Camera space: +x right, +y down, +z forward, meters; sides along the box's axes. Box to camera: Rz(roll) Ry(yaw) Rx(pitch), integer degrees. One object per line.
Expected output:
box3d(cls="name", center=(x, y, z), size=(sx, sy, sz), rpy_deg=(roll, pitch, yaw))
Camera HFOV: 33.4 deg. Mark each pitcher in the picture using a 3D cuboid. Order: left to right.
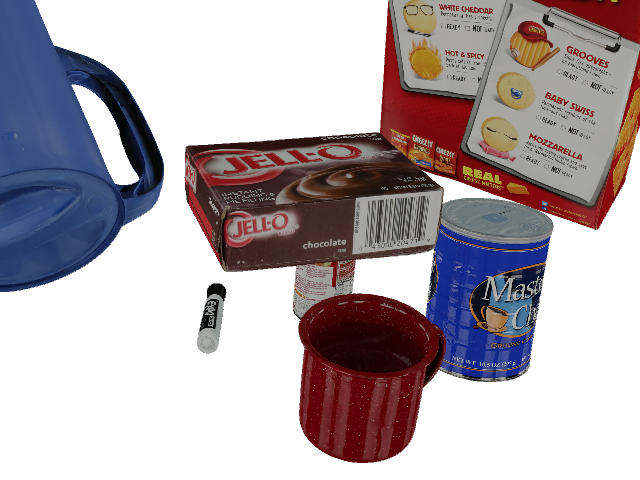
box3d(cls="pitcher", center=(-0.224, -0.096, 0.757), size=(0.145, 0.243, 0.149), rpy_deg=(-33, -30, 15))

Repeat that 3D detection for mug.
box3d(cls="mug", center=(0.038, 0.092, 0.729), size=(0.117, 0.081, 0.093), rpy_deg=(-18, 39, -34))

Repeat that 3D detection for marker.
box3d(cls="marker", center=(-0.100, 0.069, 0.987), size=(0.020, 0.020, 0.121), rpy_deg=(0, 20, -1))

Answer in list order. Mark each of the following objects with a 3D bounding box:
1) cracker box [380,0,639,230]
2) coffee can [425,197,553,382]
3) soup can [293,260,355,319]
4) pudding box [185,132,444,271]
box3d(cls="cracker box", center=(0.128, -0.129, 0.676), size=(0.164, 0.214, 0.072), rpy_deg=(21, 46, 21))
box3d(cls="coffee can", center=(0.150, 0.043, 0.975), size=(0.103, 0.140, 0.103), rpy_deg=(4, 21, -2))
box3d(cls="soup can", center=(0.005, 0.037, 1.204), size=(0.068, 0.102, 0.068), rpy_deg=(4, 27, -2))
box3d(cls="pudding box", center=(-0.006, -0.023, 0.544), size=(0.113, 0.039, 0.090), rpy_deg=(-4, 26, -18))
